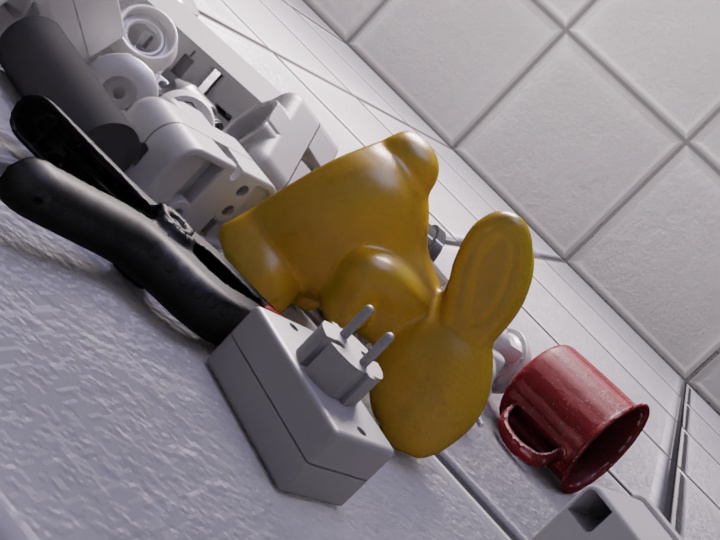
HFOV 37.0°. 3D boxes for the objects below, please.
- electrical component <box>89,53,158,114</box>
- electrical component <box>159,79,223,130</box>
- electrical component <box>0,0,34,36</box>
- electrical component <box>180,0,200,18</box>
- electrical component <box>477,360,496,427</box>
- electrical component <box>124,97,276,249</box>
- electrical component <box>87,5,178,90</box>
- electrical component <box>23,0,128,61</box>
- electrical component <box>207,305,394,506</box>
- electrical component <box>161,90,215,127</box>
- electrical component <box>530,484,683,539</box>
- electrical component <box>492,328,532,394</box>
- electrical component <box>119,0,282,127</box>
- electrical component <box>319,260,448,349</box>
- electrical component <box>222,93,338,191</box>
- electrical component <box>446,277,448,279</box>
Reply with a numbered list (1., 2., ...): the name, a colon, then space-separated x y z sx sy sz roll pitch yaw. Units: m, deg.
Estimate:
1. electrical component: -0.152 -0.116 0.685 0.048 0.048 0.062 40 6 -18
2. electrical component: -0.116 -0.098 0.745 0.062 0.043 0.043 47 12 8
3. electrical component: -0.213 -0.154 0.590 0.047 0.055 0.055 47 12 -5
4. electrical component: -0.190 -0.244 0.978 0.080 0.051 0.080 41 12 -11
5. electrical component: 0.069 0.074 0.757 0.077 0.043 0.079 43 22 -52
6. electrical component: -0.102 -0.058 0.625 0.059 0.053 0.095 51 13 29
7. electrical component: -0.153 -0.149 0.734 0.066 0.055 0.048 37 58 -13
8. electrical component: -0.189 -0.174 0.651 0.061 0.061 0.096 47 -18 15
9. electrical component: -0.016 0.049 0.490 0.047 0.075 0.083 29 19 -50
10. electrical component: -0.113 -0.094 0.690 0.044 0.044 0.065 41 -2 -14
11. electrical component: 0.093 0.157 0.403 0.056 0.108 0.108 27 21 -47
12. electrical component: 0.101 0.065 0.868 0.057 0.058 0.078 32 16 -34
13. electrical component: -0.121 -0.141 0.831 0.186 0.060 0.105 41 12 -13
14. electrical component: 0.000 0.000 0.735 0.121 0.079 0.063 52 -8 33
15. electrical component: -0.061 -0.073 0.721 0.059 0.054 0.095 53 36 -25
16. electrical component: 0.046 0.021 0.859 0.055 0.047 0.055 42 12 -11
